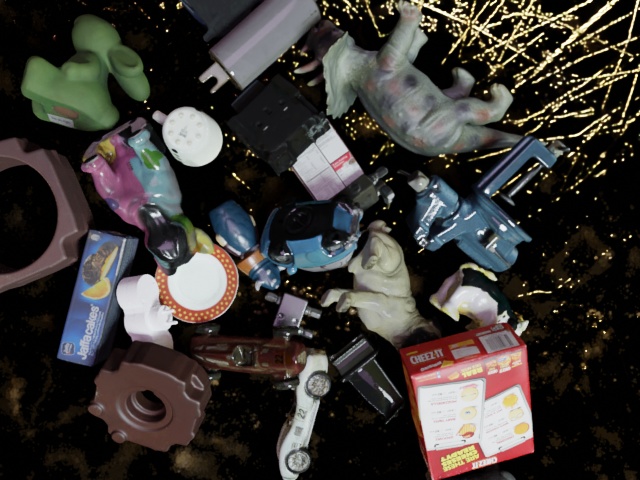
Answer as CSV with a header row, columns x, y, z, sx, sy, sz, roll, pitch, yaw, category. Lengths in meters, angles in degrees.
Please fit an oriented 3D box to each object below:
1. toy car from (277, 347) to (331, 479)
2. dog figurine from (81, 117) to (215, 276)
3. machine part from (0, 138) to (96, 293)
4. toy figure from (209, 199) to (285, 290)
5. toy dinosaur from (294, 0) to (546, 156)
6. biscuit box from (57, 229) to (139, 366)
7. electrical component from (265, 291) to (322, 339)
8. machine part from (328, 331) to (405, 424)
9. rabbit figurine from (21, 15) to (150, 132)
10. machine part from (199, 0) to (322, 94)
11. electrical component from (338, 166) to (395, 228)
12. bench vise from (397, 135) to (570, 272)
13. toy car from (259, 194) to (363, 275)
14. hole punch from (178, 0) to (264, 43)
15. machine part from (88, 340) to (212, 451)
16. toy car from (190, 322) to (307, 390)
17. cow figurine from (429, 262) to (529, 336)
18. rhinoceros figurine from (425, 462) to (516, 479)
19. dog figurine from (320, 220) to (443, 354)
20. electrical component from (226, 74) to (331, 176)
x,y,z,sx,sy,sz,roll,pitch,yaw,category
-0.028,0.266,0.823,0.056,0.073,0.201,15,89,-5,toy car
-0.247,-0.056,0.798,0.108,0.192,0.219,-29,118,-5,dog figurine
-0.461,-0.035,0.808,0.201,0.087,0.201,-23,92,-1,machine part
-0.112,0.010,0.831,0.064,0.058,0.154,-32,95,3,toy figure
0.144,-0.206,0.813,0.405,0.131,0.192,39,102,-5,toy dinosaur
-0.338,0.087,0.822,0.059,0.063,0.202,14,89,0,biscuit box
-0.048,0.117,0.848,0.094,0.021,0.063,21,89,-4,electrical component
0.082,0.217,0.844,0.084,0.039,0.139,-36,89,-6,machine part
-0.340,-0.258,0.800,0.159,0.121,0.170,13,75,-4,rabbit figurine
-0.083,-0.312,0.822,0.243,0.079,0.079,-42,91,-2,machine part
0.069,-0.060,0.832,0.102,0.078,0.045,-35,68,-6,electrical component
0.250,-0.070,0.798,0.223,0.129,0.240,41,107,-8,bench vise
-0.002,-0.002,0.806,0.162,0.102,0.109,-7,54,27,toy car
-0.159,-0.386,0.826,0.142,0.092,0.115,-45,121,-4,hole punch
-0.250,0.234,0.795,0.179,0.056,0.179,3,116,6,machine part
-0.115,0.171,0.805,0.202,0.053,0.089,0,91,22,toy car
0.262,0.109,0.829,0.167,0.068,0.098,36,90,-13,cow figurine
0.205,0.398,0.811,0.190,0.112,0.073,-13,93,-9,rhinoceros figurine
0.122,0.082,0.826,0.190,0.121,0.172,28,92,-15,dog figurine
-0.070,-0.179,0.812,0.115,0.058,0.134,-45,67,-6,electrical component
